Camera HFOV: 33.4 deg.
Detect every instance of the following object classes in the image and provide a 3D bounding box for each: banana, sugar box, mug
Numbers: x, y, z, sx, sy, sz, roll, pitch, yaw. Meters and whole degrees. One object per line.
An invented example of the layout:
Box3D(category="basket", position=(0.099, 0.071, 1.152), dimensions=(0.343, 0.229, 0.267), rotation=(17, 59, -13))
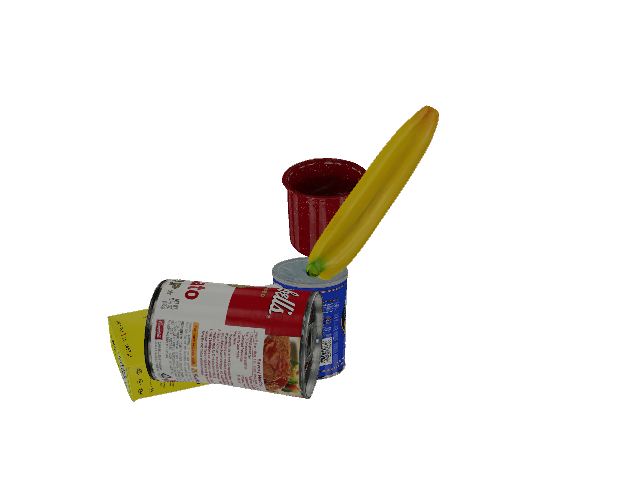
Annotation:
Box3D(category="banana", position=(0.044, -0.033, 0.942), dimensions=(0.037, 0.197, 0.070), rotation=(37, -20, -6))
Box3D(category="sugar box", position=(-0.106, 0.093, 1.015), dimensions=(0.176, 0.048, 0.093), rotation=(-13, 33, -16))
Box3D(category="mug", position=(0.013, -0.038, 1.166), dimensions=(0.093, 0.081, 0.117), rotation=(20, 37, 31))

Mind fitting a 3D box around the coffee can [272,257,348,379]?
Box3D(category="coffee can", position=(-0.015, 0.105, 1.456), dimensions=(0.103, 0.140, 0.103), rotation=(1, 19, 0))

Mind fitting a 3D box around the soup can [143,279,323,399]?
Box3D(category="soup can", position=(-0.053, 0.062, 0.679), dimensions=(0.102, 0.068, 0.068), rotation=(5, 1, 9))
